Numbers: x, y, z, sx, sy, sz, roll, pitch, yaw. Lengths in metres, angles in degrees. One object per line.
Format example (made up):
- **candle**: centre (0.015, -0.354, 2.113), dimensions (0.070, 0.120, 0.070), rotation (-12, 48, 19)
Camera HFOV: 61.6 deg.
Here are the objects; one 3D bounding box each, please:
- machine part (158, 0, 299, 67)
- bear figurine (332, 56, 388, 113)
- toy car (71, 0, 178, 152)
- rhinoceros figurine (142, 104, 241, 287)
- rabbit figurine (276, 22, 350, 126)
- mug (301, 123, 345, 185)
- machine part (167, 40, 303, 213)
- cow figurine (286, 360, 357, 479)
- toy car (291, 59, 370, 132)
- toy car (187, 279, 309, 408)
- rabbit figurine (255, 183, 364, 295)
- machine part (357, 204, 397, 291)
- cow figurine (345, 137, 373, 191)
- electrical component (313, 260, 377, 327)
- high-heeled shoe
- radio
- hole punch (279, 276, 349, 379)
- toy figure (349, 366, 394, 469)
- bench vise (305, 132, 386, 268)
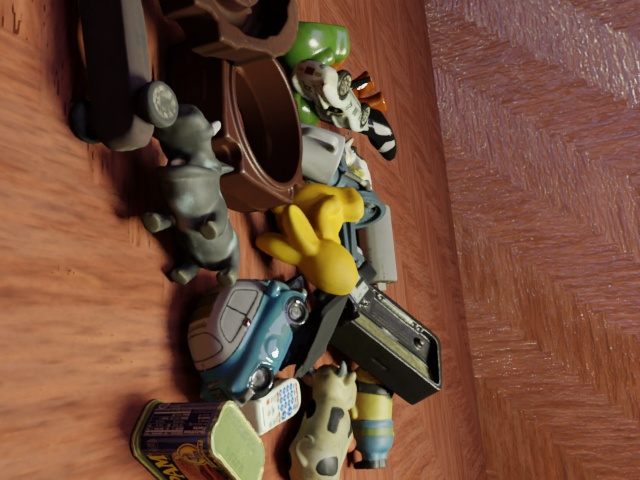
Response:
- **machine part**: centre (-0.092, -0.264, 0.538), dimensions (0.179, 0.056, 0.179), rotation (3, 86, -56)
- **bear figurine**: centre (0.038, -0.323, 1.034), dimensions (0.195, 0.132, 0.120), rotation (63, 4, -47)
- **toy car**: centre (-0.178, -0.178, 0.474), dimensions (0.053, 0.089, 0.202), rotation (3, 78, -66)
- **rhinoceros figurine**: centre (-0.119, -0.039, 0.537), dimensions (0.112, 0.073, 0.190), rotation (-73, 161, -48)
- **rabbit figurine**: centre (-0.027, -0.255, 0.857), dimensions (0.159, 0.121, 0.170), rotation (-36, 130, -62)
- **mug**: centre (-0.024, -0.137, 0.799), dimensions (0.109, 0.107, 0.080), rotation (154, -47, -76)
- **machine part**: centre (-0.096, -0.146, 0.671), dimensions (0.201, 0.087, 0.201), rotation (30, 54, -65)
- **cow figurine**: centre (0.006, 0.260, 0.772), dimensions (0.195, 0.086, 0.127), rotation (-59, 141, -58)
- **toy car**: centre (0.020, -0.211, 0.807), dimensions (0.056, 0.074, 0.201), rotation (-65, 159, 0)
- **toy car**: centre (-0.091, 0.098, 0.584), dimensions (0.103, 0.109, 0.162), rotation (45, 47, -20)
- **rabbit figurine**: centre (-0.002, -0.002, 0.759), dimensions (0.162, 0.122, 0.173), rotation (20, 38, -41)
- **machine part**: centre (0.122, 0.011, 1.167), dimensions (0.079, 0.079, 0.243), rotation (23, 62, -65)
- **cow figurine**: centre (0.058, -0.155, 1.085), dimensions (0.167, 0.068, 0.098), rotation (54, 28, -55)
- **electrical component**: centre (0.047, 0.074, 0.849), dimensions (0.075, 0.048, 0.119), rotation (51, 32, -7)
- **high-heeled shoe**: centre (0.056, -0.208, 1.014), dimensions (0.248, 0.145, 0.086), rotation (59, 11, -49)
- **radio**: centre (0.111, 0.168, 0.939), dimensions (0.229, 0.073, 0.131), rotation (40, 33, -12)
- **hole punch**: centre (-0.028, 0.118, 0.759), dimensions (0.142, 0.092, 0.115), rotation (-33, 143, -69)
- **toy figure**: centre (0.093, 0.310, 0.954), dimensions (0.082, 0.089, 0.180), rotation (49, 34, -66)
- **bench vise**: centre (0.041, -0.052, 0.937), dimensions (0.223, 0.129, 0.240), rotation (40, 40, -58)
